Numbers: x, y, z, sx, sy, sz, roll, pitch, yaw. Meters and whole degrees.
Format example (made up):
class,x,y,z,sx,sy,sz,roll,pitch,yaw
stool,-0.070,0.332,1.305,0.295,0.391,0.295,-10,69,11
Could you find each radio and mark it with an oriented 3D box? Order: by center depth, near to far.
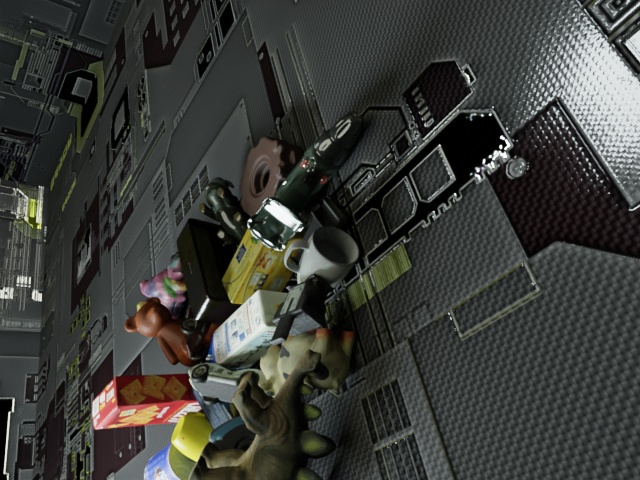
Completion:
class,x,y,z,sx,sy,sz,roll,pitch,yaw
radio,-0.208,0.064,1.105,0.073,0.131,0.230,-52,43,30

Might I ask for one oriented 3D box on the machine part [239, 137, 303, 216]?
class,x,y,z,sx,sy,sz,roll,pitch,yaw
machine part,-0.101,-0.121,1.075,0.179,0.056,0.179,-19,66,52

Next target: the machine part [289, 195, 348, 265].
class,x,y,z,sx,sy,sz,roll,pitch,yaw
machine part,-0.002,-0.003,0.923,0.138,0.039,0.084,-59,45,23

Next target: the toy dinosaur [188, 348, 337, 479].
class,x,y,z,sx,sy,sz,roll,pitch,yaw
toy dinosaur,-0.094,0.365,0.806,0.471,0.199,0.105,-62,-3,14

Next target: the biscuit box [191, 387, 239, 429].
class,x,y,z,sx,sy,sz,roll,pitch,yaw
biscuit box,-0.194,0.327,1.076,0.203,0.059,0.062,35,111,51

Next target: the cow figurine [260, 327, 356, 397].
class,x,y,z,sx,sy,sz,roll,pitch,yaw
cow figurine,-0.030,0.204,0.871,0.195,0.085,0.127,-12,66,50

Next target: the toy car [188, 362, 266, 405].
class,x,y,z,sx,sy,sz,roll,pitch,yaw
toy car,-0.161,0.269,0.991,0.202,0.056,0.073,-1,122,33

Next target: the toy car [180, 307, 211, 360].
class,x,y,z,sx,sy,sz,roll,pitch,yaw
toy car,-0.245,0.154,1.098,0.202,0.053,0.089,-99,7,-56

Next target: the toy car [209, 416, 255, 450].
class,x,y,z,sx,sy,sz,roll,pitch,yaw
toy car,-0.123,0.396,0.940,0.162,0.109,0.102,51,148,29

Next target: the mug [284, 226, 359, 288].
class,x,y,z,sx,sy,sz,roll,pitch,yaw
mug,-0.006,0.041,0.864,0.081,0.109,0.107,-105,32,-41

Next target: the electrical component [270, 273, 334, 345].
class,x,y,z,sx,sy,sz,roll,pitch,yaw
electrical component,-0.031,0.114,0.813,0.075,0.047,0.119,-30,30,38

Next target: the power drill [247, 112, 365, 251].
class,x,y,z,sx,sy,sz,roll,pitch,yaw
power drill,-0.027,-0.092,0.880,0.232,0.086,0.207,-44,16,46

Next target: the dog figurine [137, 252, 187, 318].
class,x,y,z,sx,sy,sz,roll,pitch,yaw
dog figurine,-0.356,0.131,1.315,0.219,0.108,0.191,-25,61,46

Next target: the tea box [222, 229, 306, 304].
class,x,y,z,sx,sy,sz,roll,pitch,yaw
tea box,-0.101,0.039,0.996,0.169,0.098,0.068,-59,41,23

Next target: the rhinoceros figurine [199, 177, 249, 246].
class,x,y,z,sx,sy,sz,roll,pitch,yaw
rhinoceros figurine,-0.194,-0.066,1.149,0.073,0.112,0.190,-46,57,15

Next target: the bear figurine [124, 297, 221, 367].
class,x,y,z,sx,sy,sz,roll,pitch,yaw
bear figurine,-0.328,0.189,1.194,0.196,0.120,0.131,37,137,9
